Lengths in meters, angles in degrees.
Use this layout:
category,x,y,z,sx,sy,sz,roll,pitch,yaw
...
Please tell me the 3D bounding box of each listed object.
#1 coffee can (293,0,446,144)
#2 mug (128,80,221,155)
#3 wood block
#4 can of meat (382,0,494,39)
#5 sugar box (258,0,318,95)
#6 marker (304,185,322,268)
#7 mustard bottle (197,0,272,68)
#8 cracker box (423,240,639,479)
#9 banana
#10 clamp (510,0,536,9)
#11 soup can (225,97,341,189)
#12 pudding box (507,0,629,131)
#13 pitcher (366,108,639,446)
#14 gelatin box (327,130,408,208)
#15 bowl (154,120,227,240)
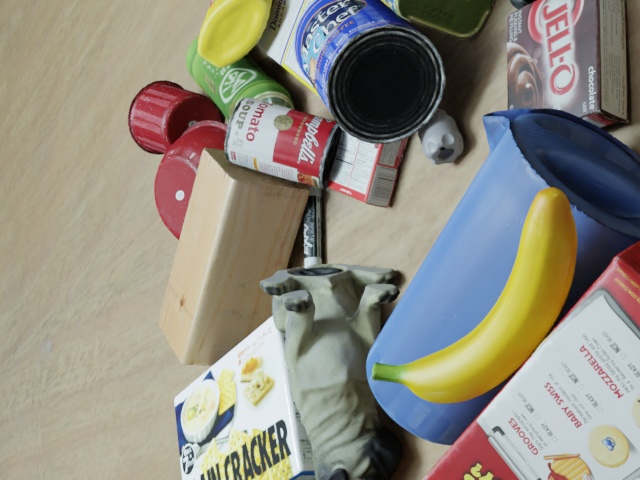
category,x,y,z,sx,sy,sz,roll,pitch,yaw
coffee can,0.040,-0.156,0.935,0.140,0.102,0.103,-116,46,-61
mug,-0.170,-0.131,1.293,0.082,0.093,0.117,22,131,51
wood block,-0.093,0.019,1.107,0.091,0.090,0.206,47,125,53
can of meat,0.088,-0.219,0.910,0.057,0.101,0.084,-62,40,23
sugar box,0.001,-0.206,1.085,0.176,0.048,0.093,51,123,53
marker,-0.007,0.001,1.066,0.020,0.020,0.121,-22,64,52
mustard bottle,-0.089,-0.271,1.189,0.096,0.058,0.191,-49,20,28
cracker box,0.187,0.131,0.648,0.164,0.071,0.214,44,123,18
banana,0.111,0.050,0.673,0.198,0.069,0.037,-52,21,35
clamp,0.151,-0.298,0.890,0.210,0.036,0.165,51,126,52
soup can,-0.034,-0.095,1.041,0.102,0.068,0.068,17,90,12
pudding box,0.184,-0.131,0.799,0.090,0.039,0.113,-18,66,53
pitcher,0.139,0.042,0.757,0.243,0.144,0.149,-59,27,34
gelatin box,0.046,-0.082,0.999,0.073,0.030,0.089,27,104,57
bowl,-0.136,-0.051,1.191,0.162,0.055,0.162,13,109,42
